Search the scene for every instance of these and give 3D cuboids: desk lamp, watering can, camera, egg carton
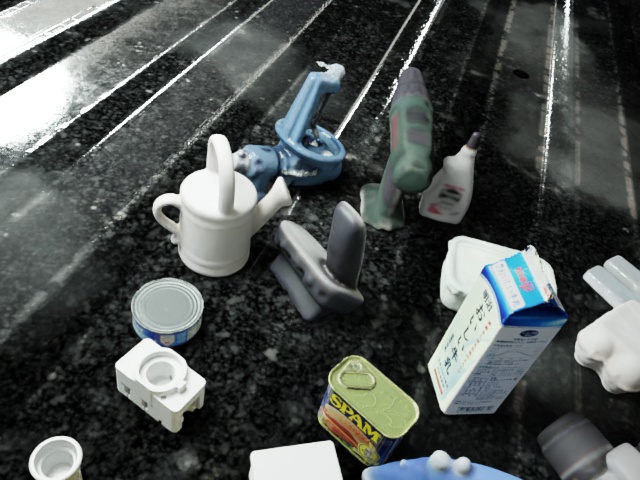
[{"bbox_3d":[0.535,0.045,0.836,0.118,0.213,0.202,-19,53,-31],"label":"desk lamp"},{"bbox_3d":[-0.127,-0.053,0.759,0.173,0.194,0.100,-22,55,-33],"label":"watering can"},{"bbox_3d":[0.328,0.256,0.645,0.143,0.101,0.136,-14,51,-27],"label":"camera"},{"bbox_3d":[0.434,0.150,0.805,0.151,0.069,0.107,-21,55,-32],"label":"egg carton"}]

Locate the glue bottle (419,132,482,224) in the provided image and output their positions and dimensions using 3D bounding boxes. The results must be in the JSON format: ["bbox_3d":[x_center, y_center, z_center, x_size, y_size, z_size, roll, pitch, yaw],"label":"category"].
[{"bbox_3d":[0.220,-0.102,0.923,0.078,0.173,0.037,12,44,-4],"label":"glue bottle"}]

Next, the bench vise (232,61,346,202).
[{"bbox_3d":[-0.032,-0.152,0.867,0.121,0.220,0.208,34,47,19],"label":"bench vise"}]

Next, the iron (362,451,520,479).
[{"bbox_3d":[0.171,0.269,0.557,0.258,0.141,0.119,26,45,11],"label":"iron"}]

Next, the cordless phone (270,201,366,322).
[{"bbox_3d":[0.007,0.003,0.747,0.094,0.185,0.147,-22,55,-33],"label":"cordless phone"}]

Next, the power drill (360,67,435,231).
[{"bbox_3d":[0.123,-0.129,0.897,0.075,0.208,0.229,8,44,-7],"label":"power drill"}]
